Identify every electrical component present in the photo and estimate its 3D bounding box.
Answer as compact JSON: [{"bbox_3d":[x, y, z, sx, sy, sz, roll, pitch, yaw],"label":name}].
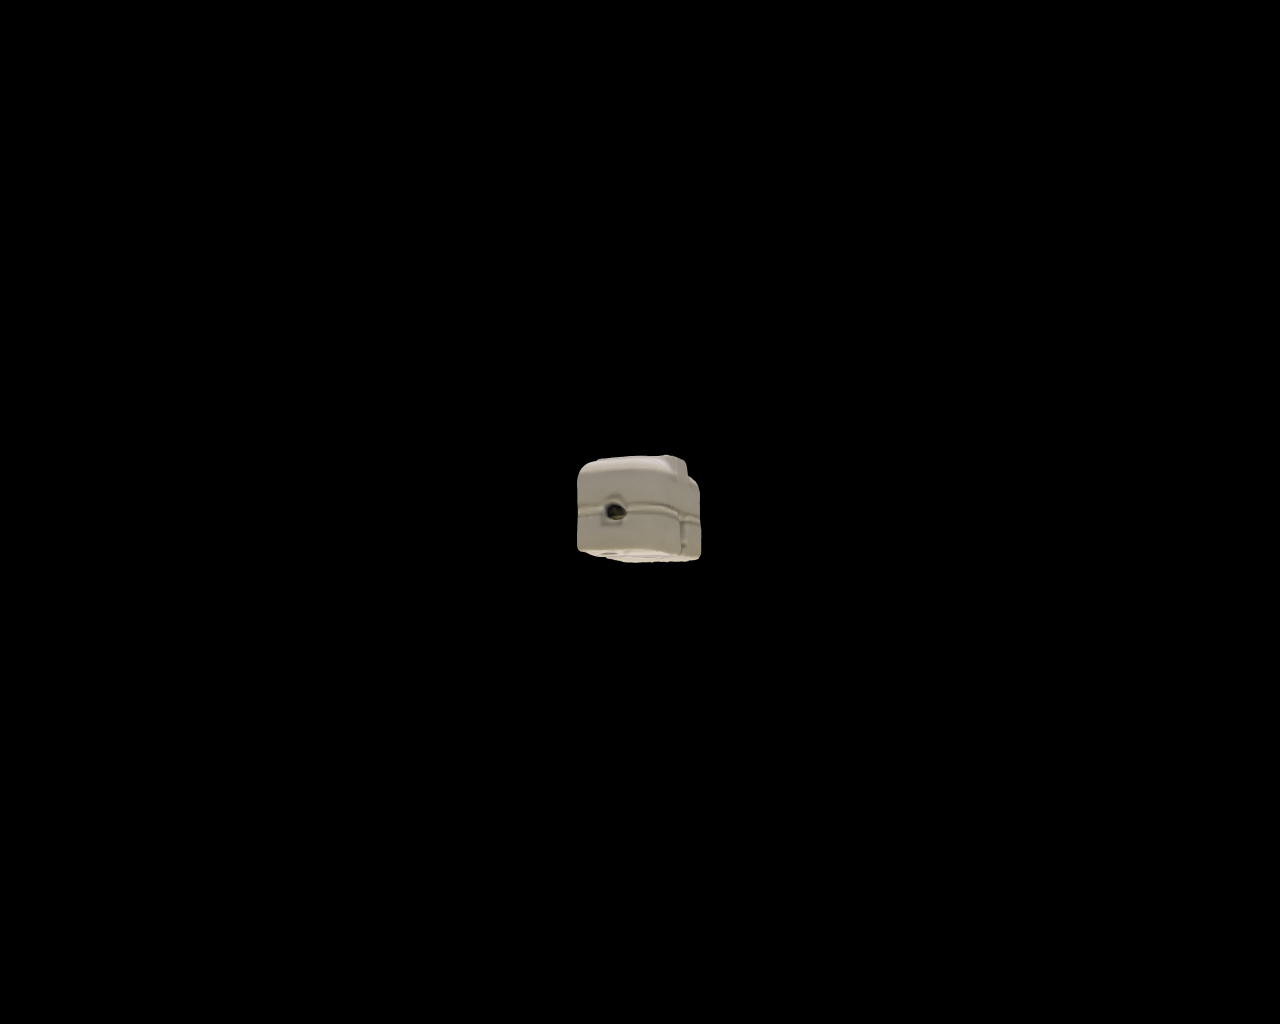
[{"bbox_3d":[0.001,-0.003,0.650,0.054,0.059,0.095,-2,-7,19],"label":"electrical component"}]
